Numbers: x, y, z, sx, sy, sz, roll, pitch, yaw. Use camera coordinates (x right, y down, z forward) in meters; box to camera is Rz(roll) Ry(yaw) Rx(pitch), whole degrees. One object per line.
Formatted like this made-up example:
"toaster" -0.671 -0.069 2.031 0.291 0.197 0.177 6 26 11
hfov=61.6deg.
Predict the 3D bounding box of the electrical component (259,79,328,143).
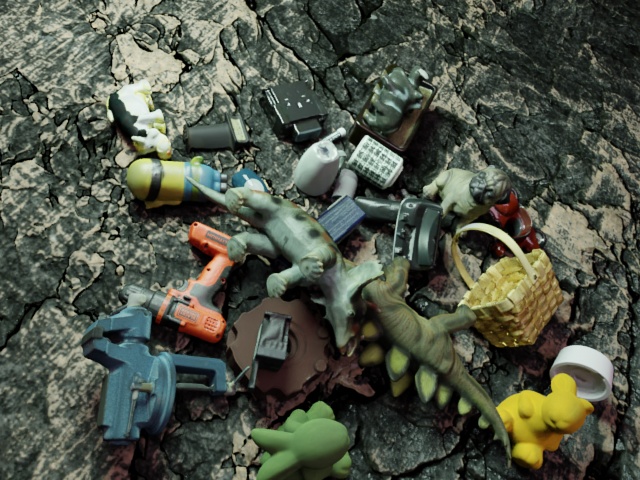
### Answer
"electrical component" -0.052 -0.273 1.153 0.115 0.058 0.134 -21 71 -24

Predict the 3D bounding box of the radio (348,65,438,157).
"radio" 0.164 -0.287 1.218 0.131 0.073 0.229 30 59 -1

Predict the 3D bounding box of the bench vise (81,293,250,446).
"bench vise" -0.239 0.198 0.825 0.240 0.129 0.224 15 49 -33

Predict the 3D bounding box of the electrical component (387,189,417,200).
"electrical component" 0.186 -0.064 1.142 0.063 0.021 0.094 -24 74 -26

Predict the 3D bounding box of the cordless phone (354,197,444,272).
"cordless phone" 0.148 -0.016 1.078 0.184 0.088 0.146 9 95 14

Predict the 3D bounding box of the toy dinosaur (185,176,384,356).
"toy dinosaur" -0.045 0.003 0.912 0.405 0.131 0.192 48 26 22

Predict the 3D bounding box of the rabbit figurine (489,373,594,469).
"rabbit figurine" 0.403 0.309 0.935 0.162 0.173 0.122 -22 69 -21

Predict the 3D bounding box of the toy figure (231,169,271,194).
"toy figure" -0.113 -0.065 1.030 0.064 0.058 0.154 -38 79 9

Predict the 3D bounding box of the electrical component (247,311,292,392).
"electrical component" -0.079 0.178 0.841 0.048 0.074 0.119 12 57 -8

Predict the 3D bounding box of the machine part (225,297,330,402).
"machine part" -0.070 0.182 0.916 0.179 0.056 0.179 7 62 -13

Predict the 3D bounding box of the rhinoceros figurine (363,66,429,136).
"rhinoceros figurine" 0.168 -0.307 1.147 0.112 0.073 0.190 30 61 2

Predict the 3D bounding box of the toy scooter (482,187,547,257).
"toy scooter" 0.401 -0.033 1.165 0.135 0.075 0.184 -30 80 -29

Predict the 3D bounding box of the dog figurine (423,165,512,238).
"dog figurine" 0.316 -0.116 1.104 0.121 0.190 0.172 11 58 -22

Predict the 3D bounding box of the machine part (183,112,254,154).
"machine part" -0.210 -0.214 1.085 0.139 0.039 0.084 -15 77 -26

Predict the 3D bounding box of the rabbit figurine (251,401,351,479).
"rabbit figurine" -0.023 0.301 0.803 0.159 0.170 0.121 -3 65 -20

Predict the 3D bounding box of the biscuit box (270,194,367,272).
"biscuit box" -0.002 -0.003 1.029 0.063 0.059 0.203 47 60 7

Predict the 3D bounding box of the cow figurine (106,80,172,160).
"cow figurine" -0.346 -0.220 1.025 0.098 0.068 0.167 -19 68 -19

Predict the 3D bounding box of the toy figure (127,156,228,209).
"toy figure" -0.259 -0.110 0.985 0.180 0.089 0.082 2 57 -14

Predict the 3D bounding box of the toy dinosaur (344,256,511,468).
"toy dinosaur" 0.183 0.190 0.970 0.472 0.105 0.198 39 66 15

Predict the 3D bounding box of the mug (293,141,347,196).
"mug" 0.009 -0.151 1.081 0.109 0.107 0.081 -19 73 -23
